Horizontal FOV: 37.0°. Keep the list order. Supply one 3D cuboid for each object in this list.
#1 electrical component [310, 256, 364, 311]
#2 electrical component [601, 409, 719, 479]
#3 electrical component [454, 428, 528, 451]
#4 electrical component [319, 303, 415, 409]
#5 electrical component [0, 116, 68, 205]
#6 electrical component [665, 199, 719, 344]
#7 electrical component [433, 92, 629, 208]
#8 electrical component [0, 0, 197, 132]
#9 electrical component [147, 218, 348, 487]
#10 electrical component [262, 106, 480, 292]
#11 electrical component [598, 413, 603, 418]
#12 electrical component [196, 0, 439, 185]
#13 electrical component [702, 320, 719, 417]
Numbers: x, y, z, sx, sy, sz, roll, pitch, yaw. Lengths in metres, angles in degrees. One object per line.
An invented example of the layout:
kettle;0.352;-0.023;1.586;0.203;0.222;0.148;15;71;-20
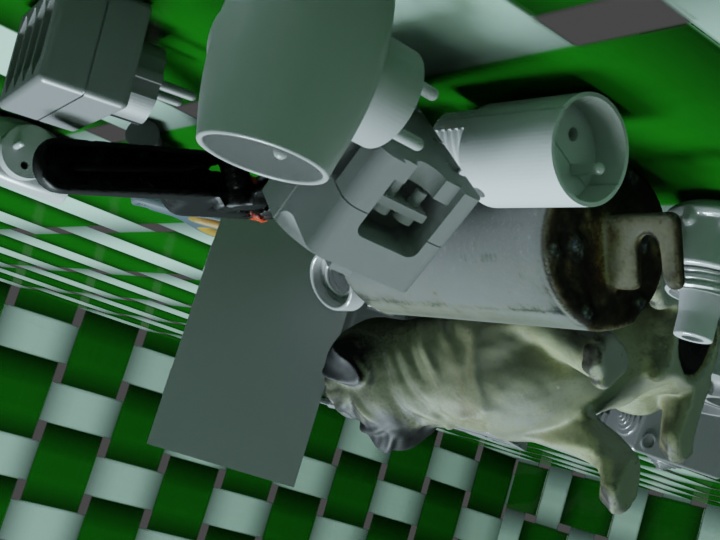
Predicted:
electrical component;0.000;0.000;0.729;0.055;0.066;0.048;-19;-162;-41
electrical component;0.238;0.100;0.799;0.100;0.099;0.048;20;-178;-19
electrical component;0.105;0.080;0.887;0.060;0.105;0.186;13;169;22
electrical component;0.012;0.050;0.829;0.079;0.121;0.063;15;168;7
electrical component;-0.233;-0.080;0.744;0.077;0.044;0.079;22;169;-27
electrical component;0.158;0.002;0.487;0.048;0.062;0.048;16;170;3
electrical component;0.062;-0.047;0.435;0.043;0.043;0.081;24;168;-35
electrical component;-0.112;-0.089;0.485;0.076;0.047;0.083;16;172;-28
electrical component;-0.074;0.050;0.779;0.105;0.186;0.060;19;170;-9
electrical component;-0.001;-0.038;0.427;0.050;0.055;0.089;23;-155;-33
electrical component;0.157;0.068;0.800;0.057;0.078;0.113;20;172;23
electrical component;-0.006;-0.064;0.352;0.079;0.077;0.044;23;168;-34
electrical component;0.277;0.073;0.687;0.186;0.060;0.105;19;170;-13
